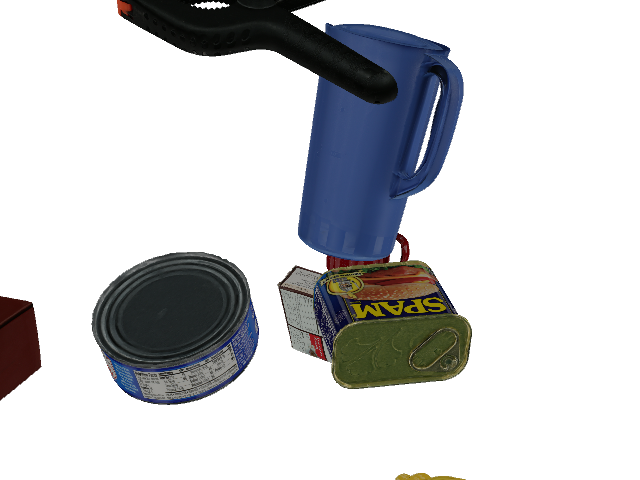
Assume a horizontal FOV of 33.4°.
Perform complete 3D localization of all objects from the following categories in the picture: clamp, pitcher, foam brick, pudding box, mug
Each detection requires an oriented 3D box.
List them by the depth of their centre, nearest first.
[{"bbox_3d":[-0.233,0.076,0.715,0.053,0.051,0.078,9,28,24],"label":"foam brick"},{"bbox_3d":[-0.039,-0.155,0.743,0.210,0.164,0.036,0,-42,-3],"label":"clamp"},{"bbox_3d":[0.017,0.082,1.070,0.114,0.090,0.039,15,42,30],"label":"pudding box"},{"bbox_3d":[0.056,-0.102,1.136,0.145,0.243,0.149,10,16,-4],"label":"pitcher"},{"bbox_3d":[0.061,0.006,1.372,0.117,0.081,0.093,17,27,25],"label":"mug"}]

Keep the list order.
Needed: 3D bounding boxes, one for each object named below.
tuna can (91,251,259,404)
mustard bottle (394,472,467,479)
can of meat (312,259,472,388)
[{"bbox_3d":[-0.077,0.046,0.574,0.086,0.034,0.086,-7,40,6],"label":"tuna can"},{"bbox_3d":[0.124,0.249,0.899,0.096,0.058,0.192,-18,27,-28],"label":"mustard bottle"},{"bbox_3d":[0.049,0.059,0.788,0.102,0.057,0.084,-4,30,-12],"label":"can of meat"}]
